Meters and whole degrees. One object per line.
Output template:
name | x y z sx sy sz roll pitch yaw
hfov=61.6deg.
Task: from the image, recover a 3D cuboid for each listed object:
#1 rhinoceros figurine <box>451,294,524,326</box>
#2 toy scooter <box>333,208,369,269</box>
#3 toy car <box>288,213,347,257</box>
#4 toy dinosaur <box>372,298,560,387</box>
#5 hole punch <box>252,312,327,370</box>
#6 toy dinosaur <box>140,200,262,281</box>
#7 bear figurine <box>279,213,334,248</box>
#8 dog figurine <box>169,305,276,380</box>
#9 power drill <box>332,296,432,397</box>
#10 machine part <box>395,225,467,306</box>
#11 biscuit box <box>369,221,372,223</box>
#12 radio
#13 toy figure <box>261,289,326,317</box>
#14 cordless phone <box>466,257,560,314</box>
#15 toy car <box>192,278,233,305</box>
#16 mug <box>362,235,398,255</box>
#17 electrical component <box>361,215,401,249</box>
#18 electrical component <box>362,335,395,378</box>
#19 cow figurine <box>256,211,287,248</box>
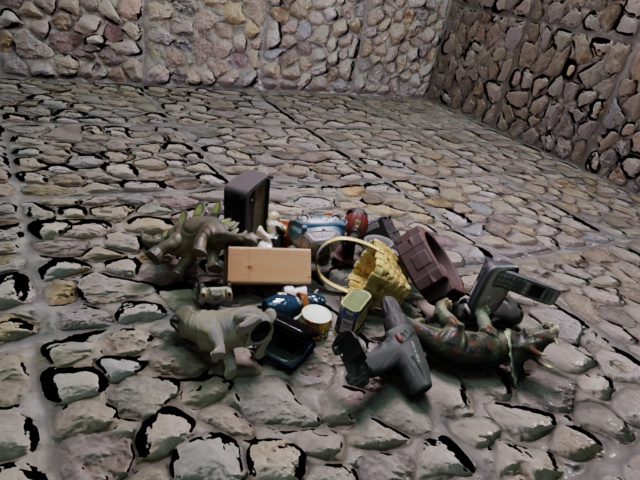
rhinoceros figurine | 0.430 0.189 1.392 0.190 0.073 0.112 6 39 -14
toy scooter | 0.081 0.003 1.524 0.075 0.183 0.135 20 52 -5
toy car | -0.003 -0.004 1.423 0.162 0.109 0.103 -3 45 -6
toy dinosaur | 0.326 0.236 1.219 0.405 0.131 0.192 3 27 -3
hole punch | -0.072 0.214 1.153 0.142 0.092 0.115 19 2 21
toy dinosaur | -0.324 -0.001 1.326 0.472 0.104 0.198 -3 42 33
bear figurine | -0.054 -0.017 1.548 0.196 0.120 0.132 7 23 4
dog figurine | -0.201 0.165 1.104 0.172 0.121 0.191 -31 46 -25
power drill | 0.126 0.220 1.118 0.207 0.086 0.232 6 50 -45
machine part | 0.289 0.073 1.411 0.201 0.087 0.201 18 41 -58
biscuit box | 0.189 0.009 1.643 0.203 0.062 0.059 31 34 34
radio | -0.200 -0.063 1.455 0.073 0.229 0.131 16 31 18
toy figure | -0.060 0.152 1.276 0.154 0.064 0.058 -4 17 -26
cordless phone | 0.463 0.132 1.294 0.184 0.146 0.089 22 28 9
toy car | -0.245 0.116 1.207 0.073 0.056 0.202 0 0 -19
mug | 0.166 0.052 1.500 0.110 0.107 0.081 19 27 18
electrical component | 0.178 0.006 1.565 0.058 0.134 0.115 -15 -5 -45
electrical component | 0.137 0.252 1.181 0.078 0.045 0.102 29 32 33
cow figurine | -0.130 0.007 1.439 0.098 0.167 0.068 25 -14 6
